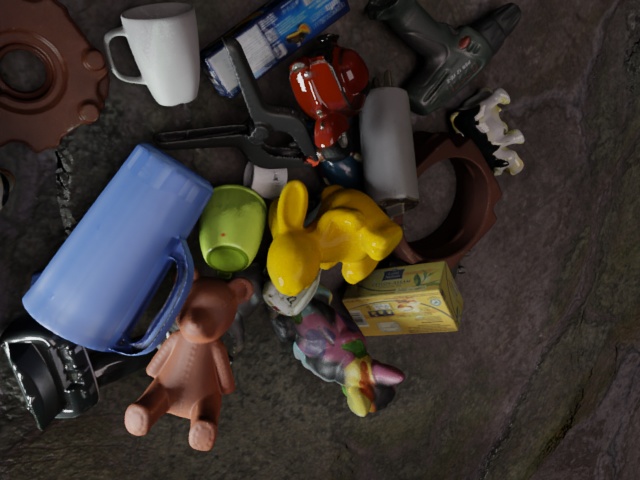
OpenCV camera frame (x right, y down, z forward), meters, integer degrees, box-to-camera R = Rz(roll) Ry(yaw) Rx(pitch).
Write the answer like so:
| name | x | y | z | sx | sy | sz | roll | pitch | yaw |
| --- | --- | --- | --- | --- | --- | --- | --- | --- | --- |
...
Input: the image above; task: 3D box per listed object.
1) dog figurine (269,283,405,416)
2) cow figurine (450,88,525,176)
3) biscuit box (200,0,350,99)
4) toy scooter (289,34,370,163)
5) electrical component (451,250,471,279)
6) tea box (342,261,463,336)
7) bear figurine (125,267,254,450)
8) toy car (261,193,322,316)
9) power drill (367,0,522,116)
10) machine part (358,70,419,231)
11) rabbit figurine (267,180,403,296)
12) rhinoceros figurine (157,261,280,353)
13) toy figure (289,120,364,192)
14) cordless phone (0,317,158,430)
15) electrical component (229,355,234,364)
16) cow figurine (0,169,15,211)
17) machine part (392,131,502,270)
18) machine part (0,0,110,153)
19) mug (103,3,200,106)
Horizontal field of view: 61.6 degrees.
| name | x | y | z | sx | sy | sz | roll | pitch | yaw |
| --- | --- | --- | --- | --- | --- | --- | --- | --- | --- |
| dog figurine | 0.027 | 0.165 | 0.813 | 0.108 | 0.219 | 0.191 | -39 | 123 | -13 |
| cow figurine | 0.284 | -0.164 | 0.903 | 0.098 | 0.068 | 0.167 | -35 | 119 | -5 |
| biscuit box | -0.059 | -0.266 | 0.687 | 0.203 | 0.063 | 0.059 | -39 | 122 | -9 |
| toy scooter | 0.010 | -0.203 | 0.693 | 0.135 | 0.075 | 0.184 | 52 | 39 | -43 |
| electrical component | 0.234 | 0.039 | 0.985 | 0.094 | 0.021 | 0.063 | 3 | 108 | -28 |
| tea box | 0.134 | 0.098 | 0.870 | 0.098 | 0.170 | 0.068 | 60 | 36 | -33 |
| bear figurine | -0.158 | 0.140 | 0.682 | 0.120 | 0.132 | 0.195 | 16 | 107 | -2 |
| toy car | -0.017 | 0.017 | 0.796 | 0.073 | 0.056 | 0.202 | 46 | 61 | -30 |
| power drill | 0.178 | -0.316 | 0.788 | 0.232 | 0.086 | 0.207 | -51 | 131 | 2 |
| machine part | 0.096 | -0.127 | 0.768 | 0.079 | 0.079 | 0.243 | 3 | 76 | -29 |
| rabbit figurine | -0.001 | -0.002 | 0.705 | 0.173 | 0.122 | 0.162 | -35 | 89 | -28 |
| rhinoceros figurine | -0.149 | 0.107 | 0.783 | 0.190 | 0.073 | 0.112 | -35 | 123 | -11 |
| toy figure | 0.013 | -0.123 | 0.786 | 0.154 | 0.058 | 0.064 | 43 | 84 | -29 |
| cordless phone | -0.311 | 0.152 | 0.726 | 0.184 | 0.089 | 0.146 | -22 | 118 | -31 |
| electrical component | -0.188 | 0.203 | 0.817 | 0.102 | 0.045 | 0.078 | 26 | 98 | -32 |
| cow figurine | -0.402 | -0.096 | 0.539 | 0.085 | 0.127 | 0.194 | -38 | 124 | -12 |
| machine part | 0.184 | -0.061 | 0.882 | 0.201 | 0.087 | 0.201 | -45 | 124 | -4 |
| machine part | -0.325 | -0.184 | 0.586 | 0.179 | 0.056 | 0.179 | -9 | 113 | -23 |
| mug | -0.190 | -0.212 | 0.631 | 0.109 | 0.081 | 0.107 | -25 | 130 | -24 |
